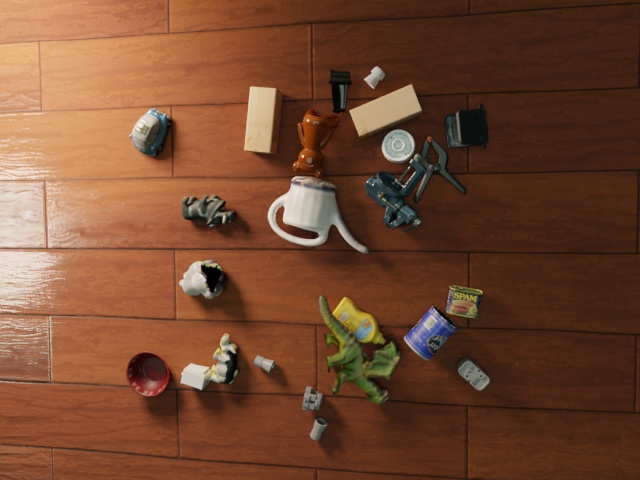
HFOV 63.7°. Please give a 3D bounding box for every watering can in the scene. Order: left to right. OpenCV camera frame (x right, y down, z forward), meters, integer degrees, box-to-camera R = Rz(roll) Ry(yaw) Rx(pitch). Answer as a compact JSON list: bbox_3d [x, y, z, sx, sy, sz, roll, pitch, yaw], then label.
[{"bbox_3d":[0.005,-0.084,1.668,0.348,0.104,0.224,13,94,8],"label":"watering can"}]

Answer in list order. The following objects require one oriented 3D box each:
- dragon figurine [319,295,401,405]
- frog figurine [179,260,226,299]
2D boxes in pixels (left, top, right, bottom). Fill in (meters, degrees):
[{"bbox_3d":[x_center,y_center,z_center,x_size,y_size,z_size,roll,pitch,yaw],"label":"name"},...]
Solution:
[{"bbox_3d":[0.135,0.361,1.648,0.242,0.124,0.405,-6,107,8],"label":"dragon figurine"},{"bbox_3d":[-0.400,0.142,1.760,0.137,0.125,0.157,51,136,-5],"label":"frog figurine"}]
